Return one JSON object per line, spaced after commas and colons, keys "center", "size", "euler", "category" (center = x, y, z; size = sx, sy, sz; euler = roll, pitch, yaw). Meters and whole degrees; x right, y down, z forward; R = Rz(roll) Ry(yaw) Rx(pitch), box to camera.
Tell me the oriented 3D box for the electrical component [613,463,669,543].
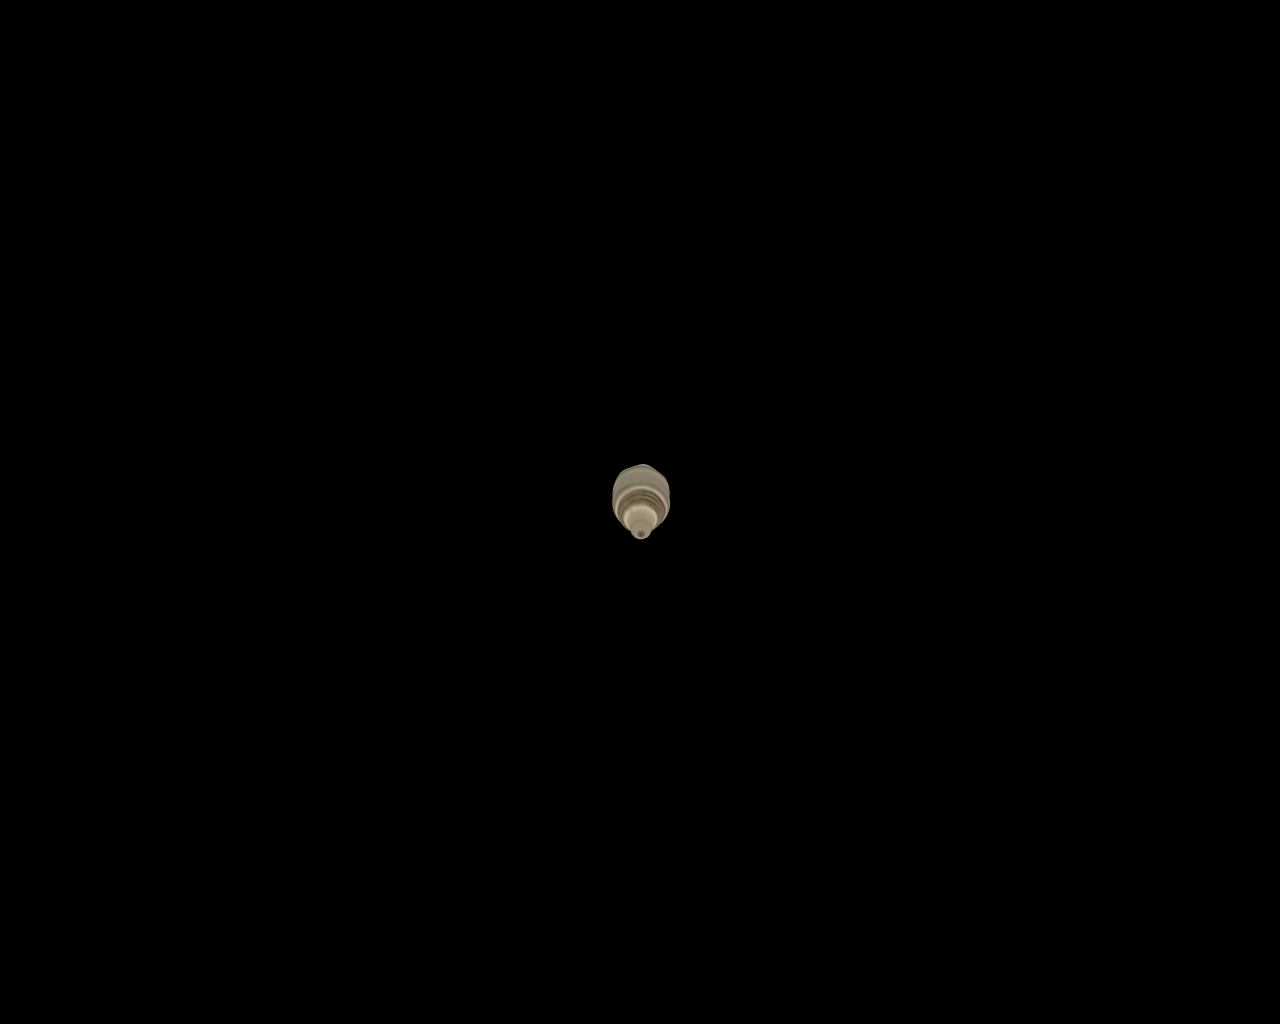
{"center": [0.001, -0.003, 0.650], "size": [0.035, 0.035, 0.061], "euler": [0, 31, 0], "category": "electrical component"}
